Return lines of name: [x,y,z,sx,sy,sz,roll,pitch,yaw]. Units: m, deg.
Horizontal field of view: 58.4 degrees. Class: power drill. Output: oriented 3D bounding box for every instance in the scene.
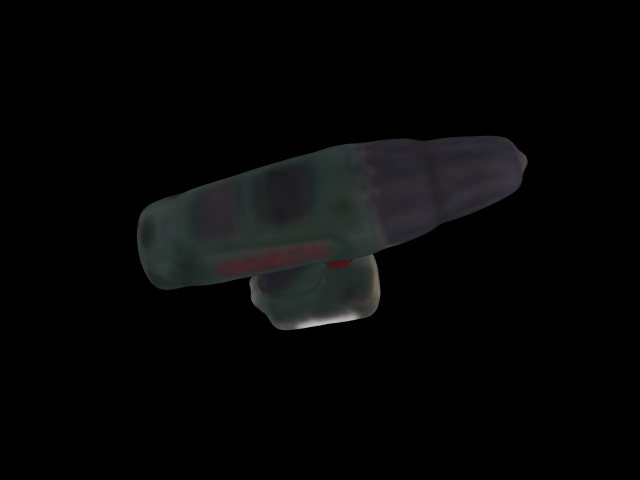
power drill: [0.004,0.001,0.400,0.229,0.208,0.075,-10,70,-3]
